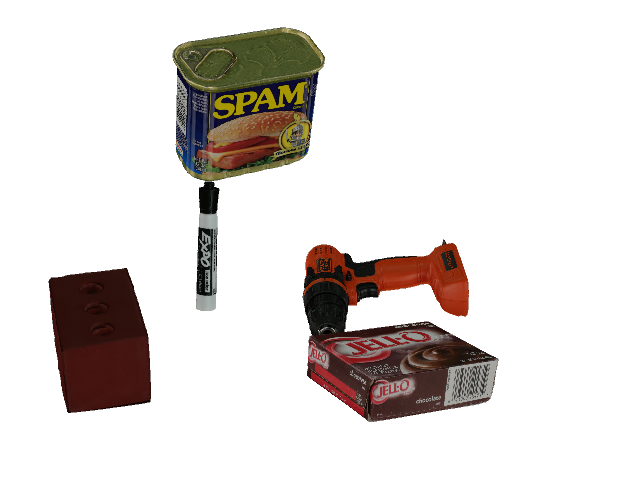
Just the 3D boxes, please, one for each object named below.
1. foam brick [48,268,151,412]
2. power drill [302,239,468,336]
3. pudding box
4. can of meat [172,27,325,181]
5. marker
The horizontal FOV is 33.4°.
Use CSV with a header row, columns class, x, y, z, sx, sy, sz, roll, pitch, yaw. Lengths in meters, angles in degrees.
class,x,y,z,sx,sy,sz,roll,pitch,yaw
foam brick,-0.139,0.062,0.671,0.053,0.051,0.078,-7,34,-18
power drill,0.073,0.056,1.229,0.187,0.057,0.184,-2,28,-1
pudding box,0.059,0.094,0.789,0.113,0.039,0.090,-2,16,-30
can of meat,-0.053,-0.095,0.755,0.102,0.084,0.057,-13,46,-22
marker,-0.105,0.005,0.991,0.020,0.121,0.020,3,13,-1
